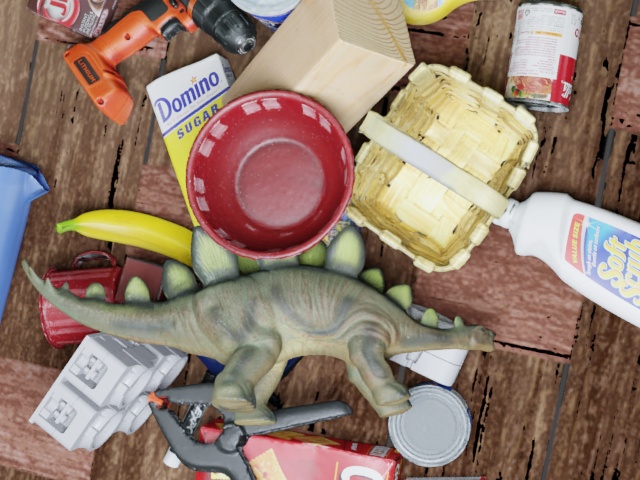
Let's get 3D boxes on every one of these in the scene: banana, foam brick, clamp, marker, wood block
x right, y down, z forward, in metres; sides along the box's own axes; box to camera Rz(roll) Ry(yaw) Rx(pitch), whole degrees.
[{"bbox_3d":[-0.188,0.001,1.181,0.198,0.069,0.037,13,126,7],"label":"banana"},{"bbox_3d":[-0.179,0.052,1.168,0.051,0.078,0.053,14,85,19],"label":"foam brick"},{"bbox_3d":[-0.079,0.199,1.102,0.210,0.036,0.164,31,82,16],"label":"clamp"},{"bbox_3d":[-0.142,0.198,1.193,0.020,0.020,0.121,27,96,11],"label":"marker"},{"bbox_3d":[-0.008,-0.157,1.064,0.206,0.090,0.091,-43,46,43],"label":"wood block"}]

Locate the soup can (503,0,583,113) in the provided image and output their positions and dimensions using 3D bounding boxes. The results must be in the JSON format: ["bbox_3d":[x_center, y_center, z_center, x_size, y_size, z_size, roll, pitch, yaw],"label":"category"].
[{"bbox_3d":[0.226,-0.185,1.083,0.068,0.068,0.102,9,91,13],"label":"soup can"}]

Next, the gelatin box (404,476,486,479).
[{"bbox_3d":[0.133,0.288,1.124,0.089,0.030,0.073,-5,87,13],"label":"gelatin box"}]

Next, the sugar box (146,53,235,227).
[{"bbox_3d":[-0.119,-0.106,1.174,0.093,0.048,0.176,-22,86,12],"label":"sugar box"}]

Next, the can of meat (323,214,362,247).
[{"bbox_3d":[-0.008,0.001,1.143,0.102,0.057,0.084,11,90,12],"label":"can of meat"}]

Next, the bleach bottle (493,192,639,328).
[{"bbox_3d":[0.290,0.026,1.072,0.251,0.068,0.102,24,94,14],"label":"bleach bottle"}]

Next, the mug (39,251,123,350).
[{"bbox_3d":[-0.255,0.063,1.191,0.081,0.093,0.117,-5,53,8],"label":"mug"}]

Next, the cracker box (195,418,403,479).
[{"bbox_3d":[-0.029,0.291,1.140,0.214,0.072,0.164,8,91,12],"label":"cracker box"}]

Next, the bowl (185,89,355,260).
[{"bbox_3d":[-0.043,-0.058,1.012,0.162,0.055,0.162,-1,82,10],"label":"bowl"}]

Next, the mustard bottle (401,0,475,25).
[{"bbox_3d":[0.117,-0.278,1.112,0.192,0.058,0.096,-17,86,12],"label":"mustard bottle"}]

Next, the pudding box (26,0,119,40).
[{"bbox_3d":[-0.270,-0.295,1.212,0.090,0.039,0.113,25,95,12],"label":"pudding box"}]

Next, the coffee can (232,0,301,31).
[{"bbox_3d":[-0.035,-0.270,1.105,0.103,0.140,0.103,0,90,13],"label":"coffee can"}]

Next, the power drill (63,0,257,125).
[{"bbox_3d":[-0.173,-0.214,1.151,0.187,0.057,0.185,-41,57,3],"label":"power drill"}]

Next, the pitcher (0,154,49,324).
[{"bbox_3d":[-0.414,0.015,1.203,0.149,0.144,0.243,20,99,47],"label":"pitcher"}]

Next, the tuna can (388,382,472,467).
[{"bbox_3d":[0.117,0.194,1.125,0.086,0.033,0.086,0,90,13],"label":"tuna can"}]
